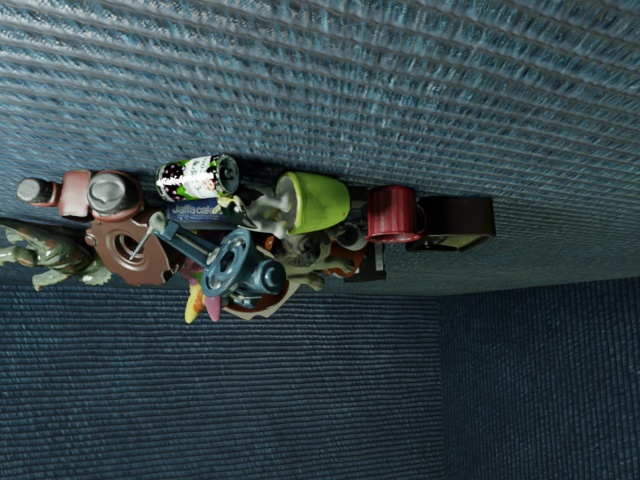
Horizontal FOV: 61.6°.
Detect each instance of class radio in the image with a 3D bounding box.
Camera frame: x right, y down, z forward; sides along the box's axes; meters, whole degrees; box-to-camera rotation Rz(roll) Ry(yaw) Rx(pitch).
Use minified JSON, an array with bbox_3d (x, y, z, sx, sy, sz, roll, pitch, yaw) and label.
[{"bbox_3d":[0.243,-0.023,1.046,0.131,0.073,0.229,0,170,0],"label":"radio"}]

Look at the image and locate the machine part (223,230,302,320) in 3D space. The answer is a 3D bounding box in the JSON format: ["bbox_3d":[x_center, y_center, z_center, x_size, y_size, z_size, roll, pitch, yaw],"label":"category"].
[{"bbox_3d":[-0.156,0.072,1.201,0.201,0.087,0.201,31,118,-27],"label":"machine part"}]

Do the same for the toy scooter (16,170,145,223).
[{"bbox_3d":[-0.342,-0.060,0.814,0.184,0.075,0.135,2,170,4],"label":"toy scooter"}]

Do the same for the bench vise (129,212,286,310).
[{"bbox_3d":[-0.169,0.027,0.849,0.240,0.129,0.224,35,169,-31],"label":"bench vise"}]

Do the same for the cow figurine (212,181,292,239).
[{"bbox_3d":[-0.117,-0.053,0.796,0.098,0.068,0.167,9,-173,-33],"label":"cow figurine"}]

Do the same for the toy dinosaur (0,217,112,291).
[{"bbox_3d":[-0.575,0.022,1.192,0.192,0.131,0.404,-12,168,-9],"label":"toy dinosaur"}]

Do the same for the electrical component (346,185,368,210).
[{"bbox_3d":[0.037,-0.062,0.901,0.078,0.045,0.102,4,169,-18],"label":"electrical component"}]

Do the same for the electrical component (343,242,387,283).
[{"bbox_3d":[0.097,0.047,1.337,0.134,0.115,0.058,-1,166,5],"label":"electrical component"}]

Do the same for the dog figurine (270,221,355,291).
[{"bbox_3d":[-0.051,0.021,0.945,0.172,0.121,0.190,-33,158,26],"label":"dog figurine"}]

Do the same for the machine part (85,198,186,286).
[{"bbox_3d":[-0.328,0.006,0.955,0.180,0.179,0.056,-5,-149,27],"label":"machine part"}]

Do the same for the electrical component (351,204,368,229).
[{"bbox_3d":[0.110,-0.045,0.992,0.119,0.047,0.075,7,168,-35],"label":"electrical component"}]

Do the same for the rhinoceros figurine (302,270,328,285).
[{"bbox_3d":[-0.006,0.043,1.311,0.073,0.112,0.190,12,145,-34],"label":"rhinoceros figurine"}]

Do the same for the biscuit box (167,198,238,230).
[{"bbox_3d":[-0.155,-0.051,0.911,0.203,0.059,0.063,1,170,-9],"label":"biscuit box"}]

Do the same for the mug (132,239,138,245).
[{"bbox_3d":[-0.388,-0.002,1.081,0.081,0.109,0.107,0,-175,-34],"label":"mug"}]

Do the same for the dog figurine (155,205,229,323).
[{"bbox_3d":[-0.244,0.050,1.038,0.109,0.219,0.191,-10,168,28],"label":"dog figurine"}]

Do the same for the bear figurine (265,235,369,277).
[{"bbox_3d":[-0.003,-0.002,1.117,0.196,0.120,0.132,24,-146,1],"label":"bear figurine"}]
